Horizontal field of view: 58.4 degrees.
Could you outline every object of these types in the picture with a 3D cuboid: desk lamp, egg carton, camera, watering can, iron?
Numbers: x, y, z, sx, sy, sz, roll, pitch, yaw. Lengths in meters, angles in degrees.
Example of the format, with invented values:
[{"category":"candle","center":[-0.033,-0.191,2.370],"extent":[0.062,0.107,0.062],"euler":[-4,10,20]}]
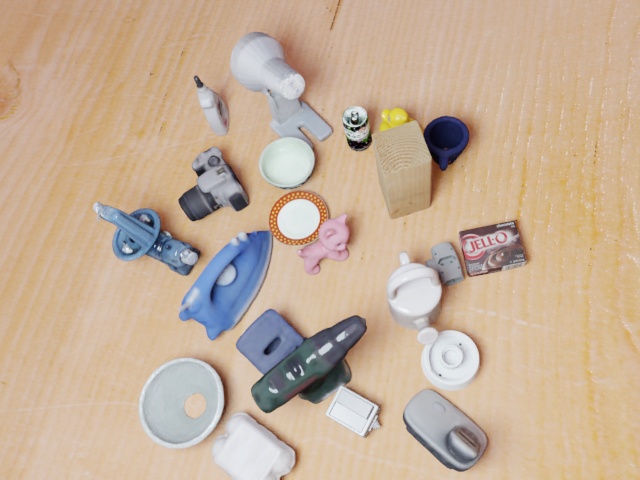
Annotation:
[{"category":"desk lamp","center":[-0.081,-0.321,1.236],"extent":[0.118,0.214,0.203],"euler":[-41,68,-7]},{"category":"egg carton","center":[-0.123,0.393,1.043],"extent":[0.150,0.069,0.107],"euler":[30,77,19]},{"category":"camera","center":[-0.247,-0.116,1.247],"extent":[0.137,0.101,0.143],"euler":[-32,67,-3]},{"category":"watering can","center":[0.174,0.100,1.037],"extent":[0.101,0.194,0.172],"euler":[-36,67,-4]},{"category":"iron","center":[-0.187,0.063,1.145],"extent":[0.118,0.142,0.258],"euler":[28,76,19]}]

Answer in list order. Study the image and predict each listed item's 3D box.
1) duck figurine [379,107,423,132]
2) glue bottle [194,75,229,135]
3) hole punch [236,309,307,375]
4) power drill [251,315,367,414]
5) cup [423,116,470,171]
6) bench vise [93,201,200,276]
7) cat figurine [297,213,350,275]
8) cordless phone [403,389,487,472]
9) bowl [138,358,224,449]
[{"category":"duck figurine","center":[0.175,-0.247,1.231],"extent":[0.104,0.086,0.077],"euler":[31,77,20]},{"category":"glue bottle","center":[-0.247,-0.311,1.284],"extent":[0.037,0.173,0.078],"euler":[-9,67,7]},{"category":"hole punch","center":[-0.090,0.200,1.101],"extent":[0.101,0.091,0.109],"euler":[40,80,21]},{"category":"power drill","center":[-0.006,0.225,1.012],"extent":[0.229,0.209,0.075],"euler":[-35,67,-4]},{"category":"cup","center":[0.259,-0.184,1.187],"extent":[0.091,0.095,0.118],"euler":[4,70,12]},{"category":"bench vise","center":[-0.347,-0.016,1.161],"extent":[0.207,0.220,0.121],"euler":[3,69,12]},{"category":"cat figurine","center":[0.011,0.004,1.145],"extent":[0.128,0.118,0.067],"euler":[-28,67,-1]},{"category":"cordless phone","center":[0.207,0.313,0.952],"extent":[0.147,0.185,0.094],"euler":[35,79,21]},{"category":"bowl","center":[-0.253,0.313,1.095],"extent":[0.167,0.075,0.167],"euler":[-3,68,9]}]
